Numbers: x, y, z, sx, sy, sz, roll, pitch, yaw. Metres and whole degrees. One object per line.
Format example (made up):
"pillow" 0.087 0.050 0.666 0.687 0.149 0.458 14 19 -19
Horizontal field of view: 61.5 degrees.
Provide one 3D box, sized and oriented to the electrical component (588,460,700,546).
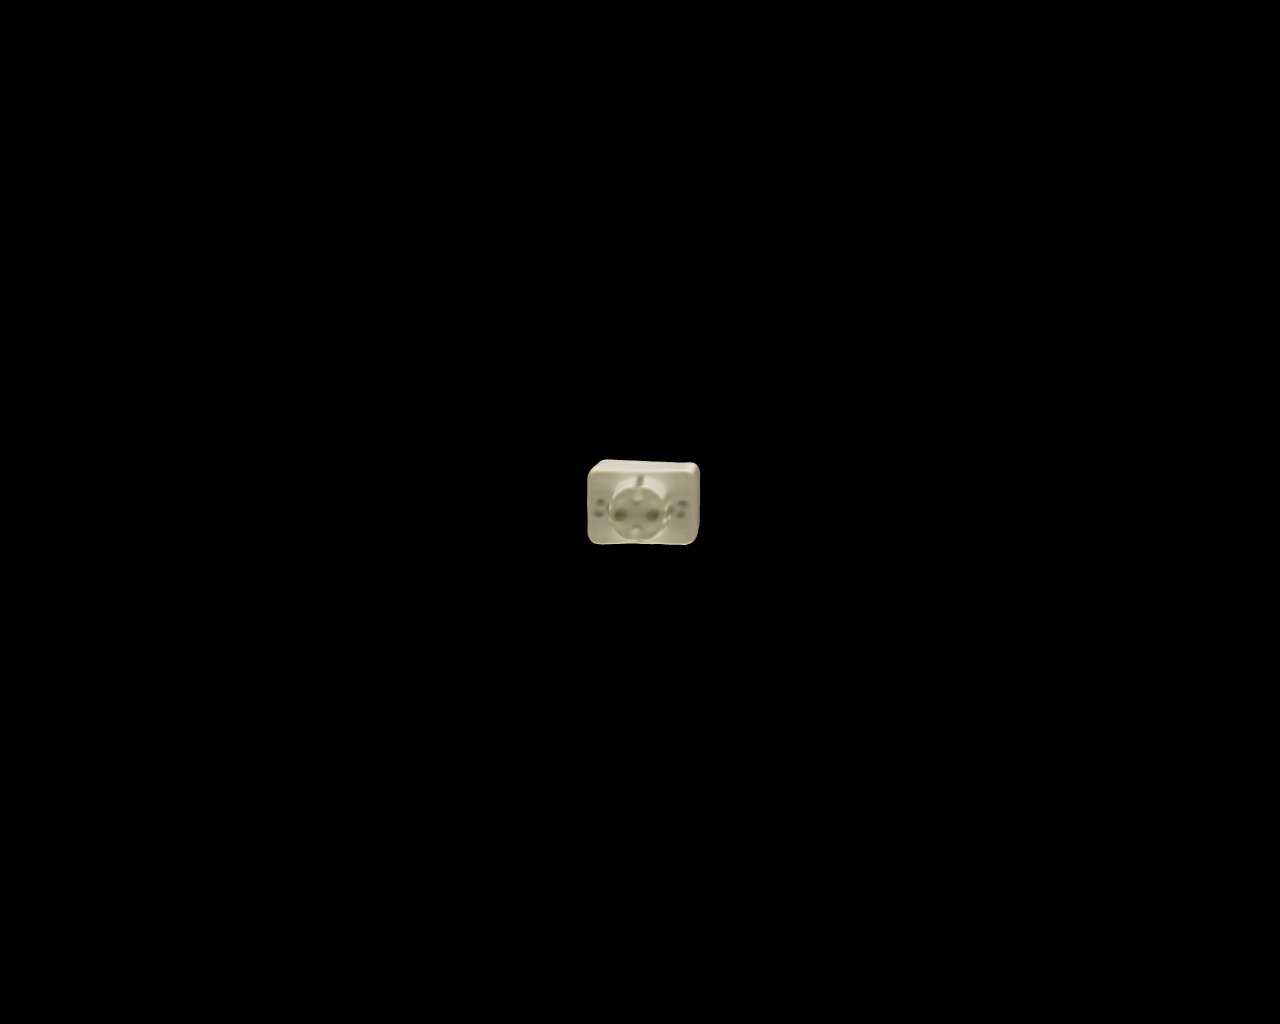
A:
"electrical component" 0.001 -0.003 0.650 0.066 0.047 0.077 1 12 7
